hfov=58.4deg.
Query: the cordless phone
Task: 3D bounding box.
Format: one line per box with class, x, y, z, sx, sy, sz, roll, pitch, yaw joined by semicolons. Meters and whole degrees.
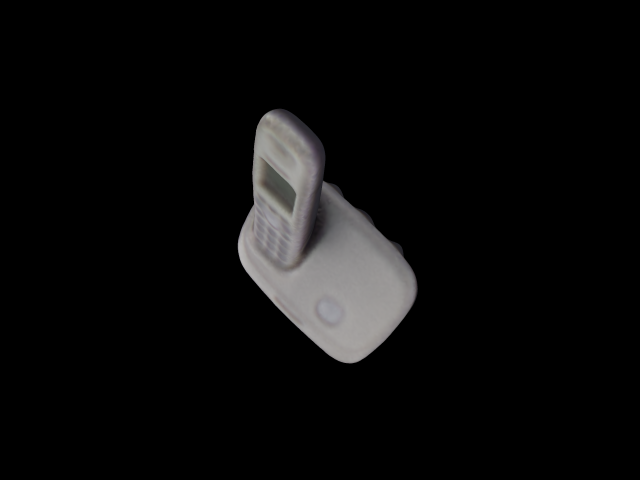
cordless phone;0.004;0.001;0.400;0.147;0.185;0.094;41;75;14
